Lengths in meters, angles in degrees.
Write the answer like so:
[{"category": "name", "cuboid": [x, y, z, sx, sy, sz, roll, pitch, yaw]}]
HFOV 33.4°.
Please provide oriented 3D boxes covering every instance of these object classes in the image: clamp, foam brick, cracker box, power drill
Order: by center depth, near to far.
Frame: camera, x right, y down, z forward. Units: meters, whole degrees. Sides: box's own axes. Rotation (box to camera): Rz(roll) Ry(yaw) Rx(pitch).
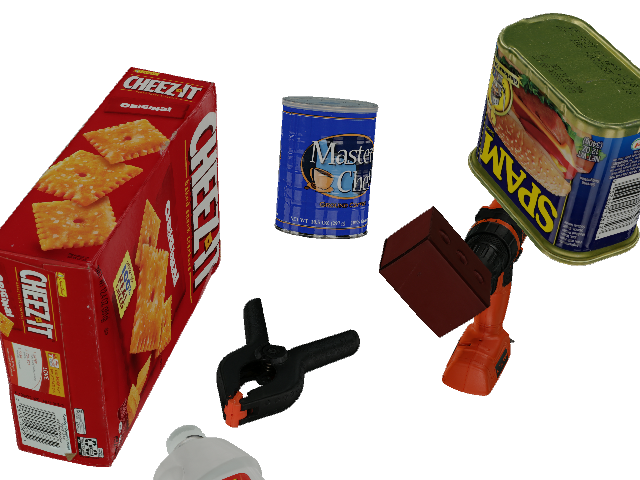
[{"category": "cracker box", "cuboid": [-0.127, 0.012, 0.687, 0.072, 0.164, 0.213, 11, 38, 10]}, {"category": "foam brick", "cuboid": [0.090, 0.025, 0.831, 0.051, 0.078, 0.053, -35, 18, 25]}, {"category": "clamp", "cuboid": [-0.052, 0.109, 0.991, 0.120, 0.039, 0.171, 17, 29, 27]}, {"category": "power drill", "cuboid": [0.167, 0.059, 1.072, 0.057, 0.188, 0.184, 17, 29, 19]}]

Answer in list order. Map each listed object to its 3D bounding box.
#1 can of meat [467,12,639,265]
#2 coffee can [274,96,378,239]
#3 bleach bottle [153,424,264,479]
[{"category": "can of meat", "cuboid": [0.123, -0.053, 0.536, 0.057, 0.084, 0.102, -16, 46, -19]}, {"category": "coffee can", "cuboid": [0.006, -0.080, 1.150, 0.103, 0.140, 0.103, 4, 12, -1]}, {"category": "bleach bottle", "cuboid": [-0.065, 0.214, 0.715, 0.102, 0.068, 0.251, -15, 34, -17]}]
